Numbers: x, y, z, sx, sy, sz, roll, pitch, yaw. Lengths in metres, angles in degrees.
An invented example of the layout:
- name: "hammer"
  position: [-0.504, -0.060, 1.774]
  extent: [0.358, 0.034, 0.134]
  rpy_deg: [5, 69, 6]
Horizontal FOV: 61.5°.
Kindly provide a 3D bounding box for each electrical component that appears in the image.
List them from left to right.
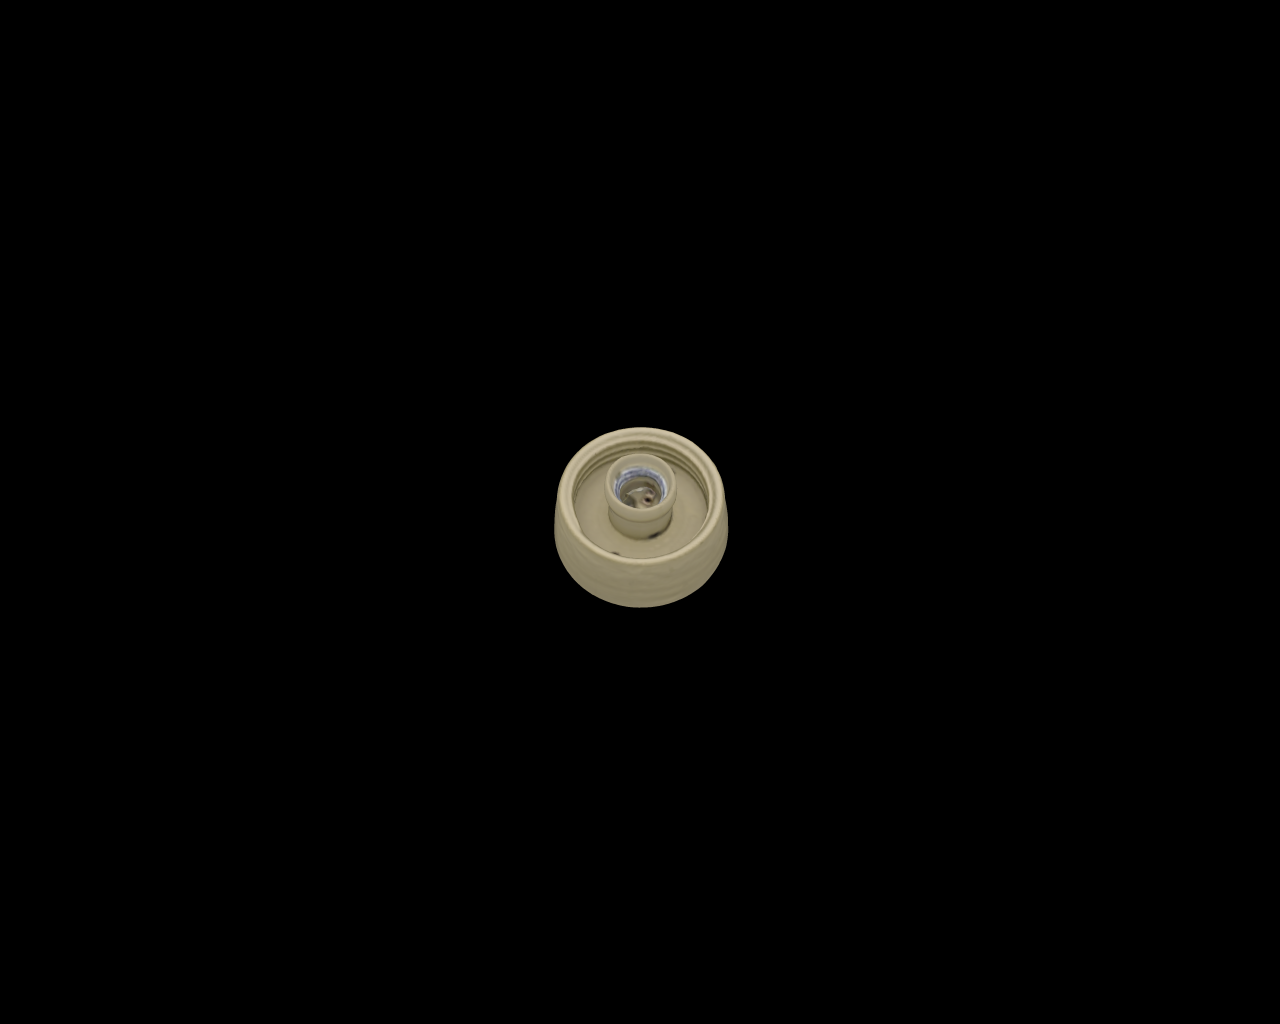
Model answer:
- name: "electrical component"
  position: [0.001, -0.003, 0.650]
  extent: [0.108, 0.108, 0.060]
  rpy_deg: [0, -32, 0]
